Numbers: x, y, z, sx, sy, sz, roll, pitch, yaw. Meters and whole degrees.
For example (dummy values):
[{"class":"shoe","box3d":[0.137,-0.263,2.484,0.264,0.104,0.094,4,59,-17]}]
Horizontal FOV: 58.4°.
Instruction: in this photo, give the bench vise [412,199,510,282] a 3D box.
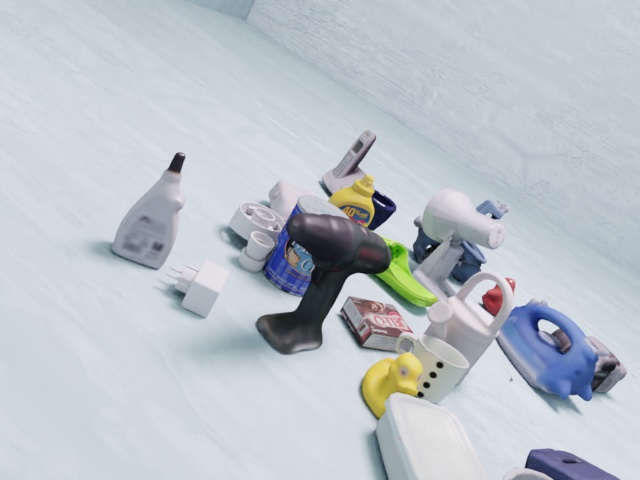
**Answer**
[{"class":"bench vise","box3d":[0.334,-0.015,1.354,0.208,0.219,0.121,20,24,-25]}]

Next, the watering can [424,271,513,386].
[{"class":"watering can","box3d":[0.242,0.139,0.947,0.100,0.194,0.173,40,24,23]}]

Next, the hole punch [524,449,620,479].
[{"class":"hole punch","box3d":[0.347,0.333,0.805,0.109,0.091,0.101,14,27,-34]}]

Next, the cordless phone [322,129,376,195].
[{"class":"cordless phone","box3d":[0.095,-0.182,1.454,0.094,0.185,0.147,13,28,-36]}]

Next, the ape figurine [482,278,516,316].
[{"class":"ape figurine","box3d":[0.422,0.127,1.333,0.078,0.092,0.076,21,24,-22]}]

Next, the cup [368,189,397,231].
[{"class":"cup","box3d":[0.111,-0.063,1.342,0.118,0.095,0.091,9,31,-42]}]

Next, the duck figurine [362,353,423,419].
[{"class":"duck figurine","box3d":[0.110,0.196,0.806,0.078,0.086,0.104,24,23,-16]}]

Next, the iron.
[{"class":"iron","box3d":[0.457,0.199,1.160,0.119,0.141,0.257,15,27,-34]}]

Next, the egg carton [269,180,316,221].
[{"class":"egg carton","box3d":[-0.054,-0.061,1.165,0.107,0.069,0.150,21,24,-21]}]

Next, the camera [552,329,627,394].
[{"class":"camera","box3d":[0.577,0.252,1.250,0.144,0.100,0.136,15,27,-33]}]

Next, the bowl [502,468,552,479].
[{"class":"bowl","box3d":[0.264,0.359,0.669,0.168,0.074,0.167,26,23,-11]}]

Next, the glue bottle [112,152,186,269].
[{"class":"glue bottle","box3d":[-0.220,-0.045,0.785,0.078,0.173,0.037,23,23,-17]}]

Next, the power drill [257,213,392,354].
[{"class":"power drill","box3d":[0.000,0.056,0.800,0.230,0.208,0.075,0,37,-51]}]

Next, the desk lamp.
[{"class":"desk lamp","box3d":[0.293,0.018,1.240,0.118,0.213,0.202,11,29,-39]}]
